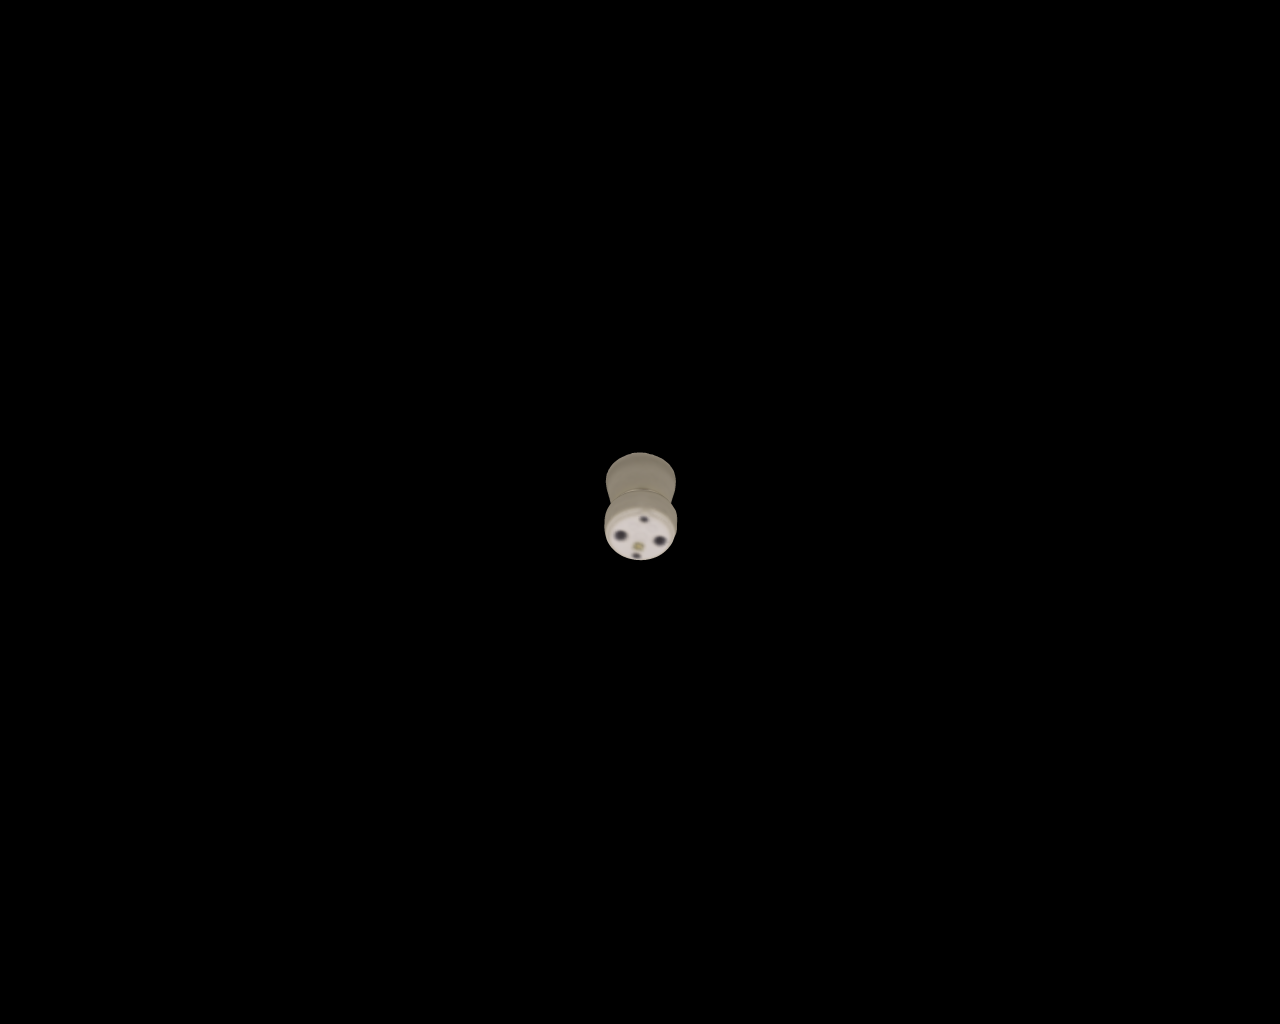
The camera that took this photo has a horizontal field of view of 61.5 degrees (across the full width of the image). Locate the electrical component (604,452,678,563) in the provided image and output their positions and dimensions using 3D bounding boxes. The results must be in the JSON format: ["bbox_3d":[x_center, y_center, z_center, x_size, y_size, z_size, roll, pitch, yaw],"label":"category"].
[{"bbox_3d":[0.001,-0.003,0.650,0.045,0.044,0.055,0,41,0],"label":"electrical component"}]
